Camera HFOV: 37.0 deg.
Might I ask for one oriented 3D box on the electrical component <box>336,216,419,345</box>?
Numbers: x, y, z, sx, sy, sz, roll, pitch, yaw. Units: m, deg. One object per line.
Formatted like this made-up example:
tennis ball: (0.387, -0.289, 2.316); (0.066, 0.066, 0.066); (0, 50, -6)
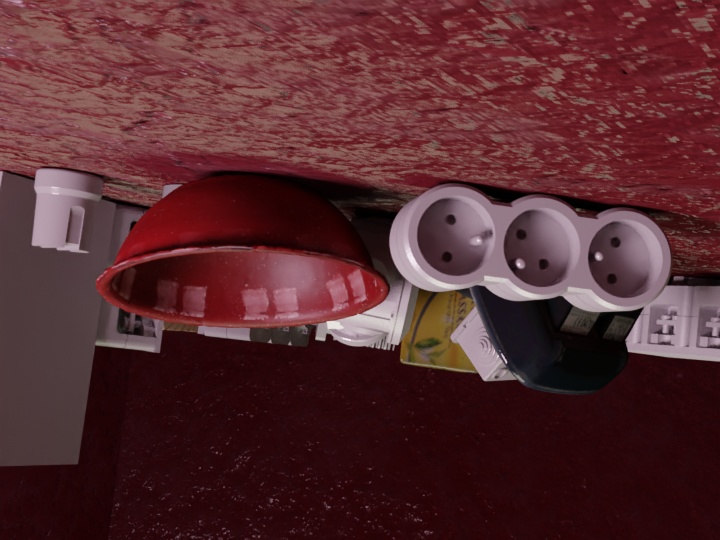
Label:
electrical component: (0.013, 0.005, 0.692); (0.051, 0.080, 0.080); (12, 176, 1)

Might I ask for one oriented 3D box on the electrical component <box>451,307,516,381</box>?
electrical component: (0.133, 0.041, 0.829); (0.100, 0.099, 0.048); (3, -136, -43)

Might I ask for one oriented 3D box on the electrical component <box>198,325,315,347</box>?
electrical component: (-0.094, 0.026, 1.063); (0.062, 0.089, 0.150); (5, 176, 19)

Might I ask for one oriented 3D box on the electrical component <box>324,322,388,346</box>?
electrical component: (-0.002, 0.020, 0.808); (0.078, 0.058, 0.057); (-3, 136, 4)

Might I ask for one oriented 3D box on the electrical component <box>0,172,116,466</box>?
electrical component: (-0.237, 0.035, 0.730); (0.060, 0.186, 0.105); (4, 174, 30)

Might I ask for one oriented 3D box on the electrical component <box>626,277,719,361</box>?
electrical component: (0.276, 0.040, 0.865); (0.089, 0.061, 0.150); (9, 175, -30)

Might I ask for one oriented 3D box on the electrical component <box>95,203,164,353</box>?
electrical component: (-0.223, 0.004, 0.856); (0.060, 0.105, 0.186); (10, 174, -38)

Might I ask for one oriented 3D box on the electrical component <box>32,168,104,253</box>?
electrical component: (-0.179, -0.036, 0.654); (0.040, 0.046, 0.040); (7, 176, 0)

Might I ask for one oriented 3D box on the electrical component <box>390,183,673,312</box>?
electrical component: (0.083, -0.009, 0.562); (0.138, 0.052, 0.074); (7, 176, -9)
